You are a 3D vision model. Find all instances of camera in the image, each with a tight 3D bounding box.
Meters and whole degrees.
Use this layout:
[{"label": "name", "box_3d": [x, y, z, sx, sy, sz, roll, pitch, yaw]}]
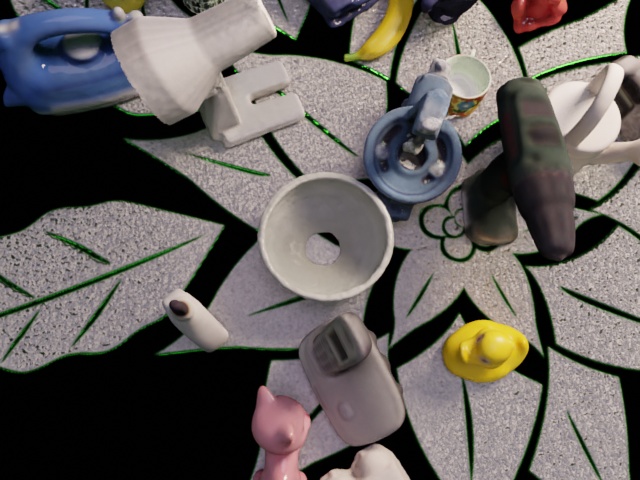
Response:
[{"label": "camera", "box_3d": [0.485, -0.208, 0.800, 0.137, 0.101, 0.143, -27, 77, -10]}]

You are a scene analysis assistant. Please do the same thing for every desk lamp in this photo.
[{"label": "desk lamp", "box_3d": [-0.128, -0.209, 0.710, 0.203, 0.213, 0.118, -23, 76, -9]}]

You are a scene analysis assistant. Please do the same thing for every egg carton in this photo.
[{"label": "egg carton", "box_3d": [0.068, 0.317, 0.647, 0.107, 0.069, 0.150, -31, 78, -10]}]

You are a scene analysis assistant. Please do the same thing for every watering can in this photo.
[{"label": "watering can", "box_3d": [0.333, -0.148, 0.727, 0.173, 0.194, 0.101, 9, 74, 0]}]

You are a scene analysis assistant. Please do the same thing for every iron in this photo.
[{"label": "iron", "box_3d": [-0.305, -0.258, 0.753, 0.258, 0.141, 0.118, -13, 75, -6]}]

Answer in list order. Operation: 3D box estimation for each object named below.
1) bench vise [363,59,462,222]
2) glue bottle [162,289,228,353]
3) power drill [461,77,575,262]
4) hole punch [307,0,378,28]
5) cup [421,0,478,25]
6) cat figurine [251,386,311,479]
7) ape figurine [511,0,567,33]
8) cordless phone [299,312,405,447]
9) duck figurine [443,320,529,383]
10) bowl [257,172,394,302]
[{"label": "bench vise", "box_3d": [0.116, -0.145, 0.702, 0.121, 0.220, 0.207, 2, 74, -2]}, {"label": "glue bottle", "box_3d": [-0.147, 0.086, 0.648, 0.078, 0.173, 0.037, 43, 77, 9]}, {"label": "power drill", "box_3d": [0.237, -0.065, 0.691, 0.075, 0.208, 0.229, -1, 74, -3]}, {"label": "hole punch", "box_3d": [0.033, -0.385, 0.832, 0.109, 0.091, 0.101, -37, 79, -12]}, {"label": "cup", "box_3d": [0.181, -0.350, 0.828, 0.091, 0.095, 0.118, 42, 77, 9]}, {"label": "cat figurine", "box_3d": [-0.044, 0.230, 0.641, 0.067, 0.118, 0.128, 1, 74, -2]}, {"label": "ape figurine", "box_3d": [0.328, -0.355, 0.838, 0.077, 0.092, 0.076, 24, 75, 4]}, {"label": "cordless phone", "box_3d": [0.040, 0.152, 0.632, 0.094, 0.185, 0.147, -29, 77, -10]}, {"label": "duck figurine", "box_3d": [0.209, 0.133, 0.698, 0.104, 0.086, 0.077, -8, 75, -5]}, {"label": "bowl", "box_3d": [0.007, 0.003, 0.730, 0.167, 0.075, 0.167, 1, 74, -3]}]
